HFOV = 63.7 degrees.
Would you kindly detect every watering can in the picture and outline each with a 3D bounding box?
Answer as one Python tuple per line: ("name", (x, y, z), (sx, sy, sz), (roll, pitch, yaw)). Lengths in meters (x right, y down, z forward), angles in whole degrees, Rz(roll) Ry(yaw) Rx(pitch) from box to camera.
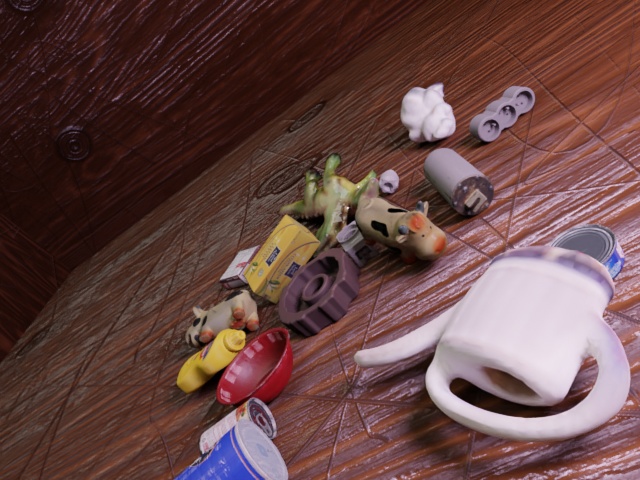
("watering can", (0.191, 0.106, 0.608), (0.227, 0.102, 0.347), (-50, 25, -21))

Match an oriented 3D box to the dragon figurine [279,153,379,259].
("dragon figurine", (0.004, -0.061, 1.210), (0.404, 0.121, 0.249), (-31, 32, 43))

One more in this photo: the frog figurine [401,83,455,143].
("frog figurine", (0.249, -0.280, 1.197), (0.163, 0.122, 0.134), (-82, 12, -46))
